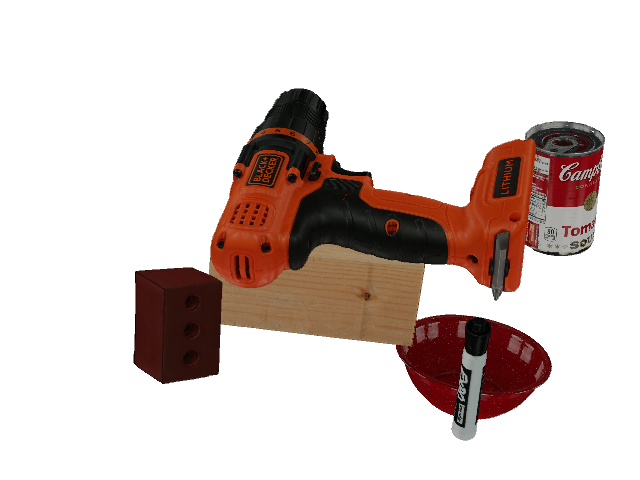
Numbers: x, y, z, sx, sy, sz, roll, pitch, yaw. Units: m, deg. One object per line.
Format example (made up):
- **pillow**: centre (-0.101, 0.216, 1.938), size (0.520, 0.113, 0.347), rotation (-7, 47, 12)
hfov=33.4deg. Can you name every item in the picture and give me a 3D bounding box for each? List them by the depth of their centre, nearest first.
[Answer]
- **power drill**: centre (0.038, -0.034, 0.671), size (0.188, 0.057, 0.184), rotation (4, 41, 11)
- **marker**: centre (0.111, 0.102, 0.786), size (0.020, 0.121, 0.020), rotation (0, 41, 0)
- **foam brick**: centre (-0.112, 0.064, 0.834), size (0.052, 0.078, 0.051), rotation (-6, 14, -34)
- **soup can**: centre (0.213, -0.046, 0.949), size (0.068, 0.102, 0.068), rotation (-2, 30, 1)
- **wood block**: centre (-0.006, 0.039, 1.073), size (0.206, 0.091, 0.090), rotation (7, 20, 0)
- **bowl**: centre (0.156, 0.139, 1.115), size (0.162, 0.055, 0.162), rotation (4, 25, -2)
